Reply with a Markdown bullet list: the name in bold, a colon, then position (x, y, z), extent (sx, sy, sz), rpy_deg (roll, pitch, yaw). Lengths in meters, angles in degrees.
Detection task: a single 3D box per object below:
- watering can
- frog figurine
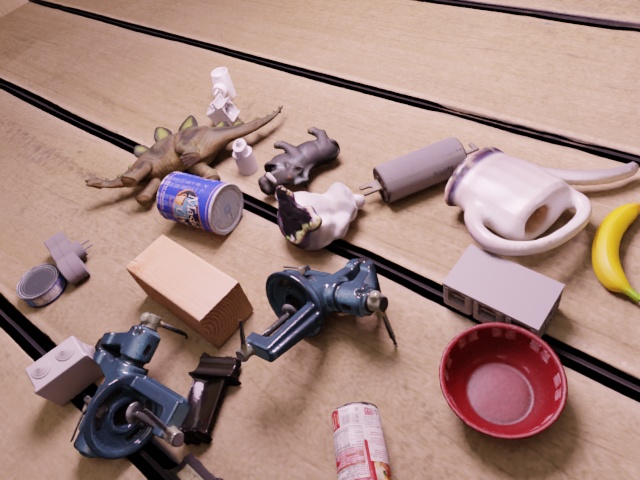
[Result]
- **watering can**: position (0.369, -0.089, 0.891), extent (0.351, 0.101, 0.227), rpy_deg (-30, 48, -25)
- **frog figurine**: position (0.003, -0.049, 0.967), extent (0.138, 0.121, 0.160), rpy_deg (20, 21, 39)
